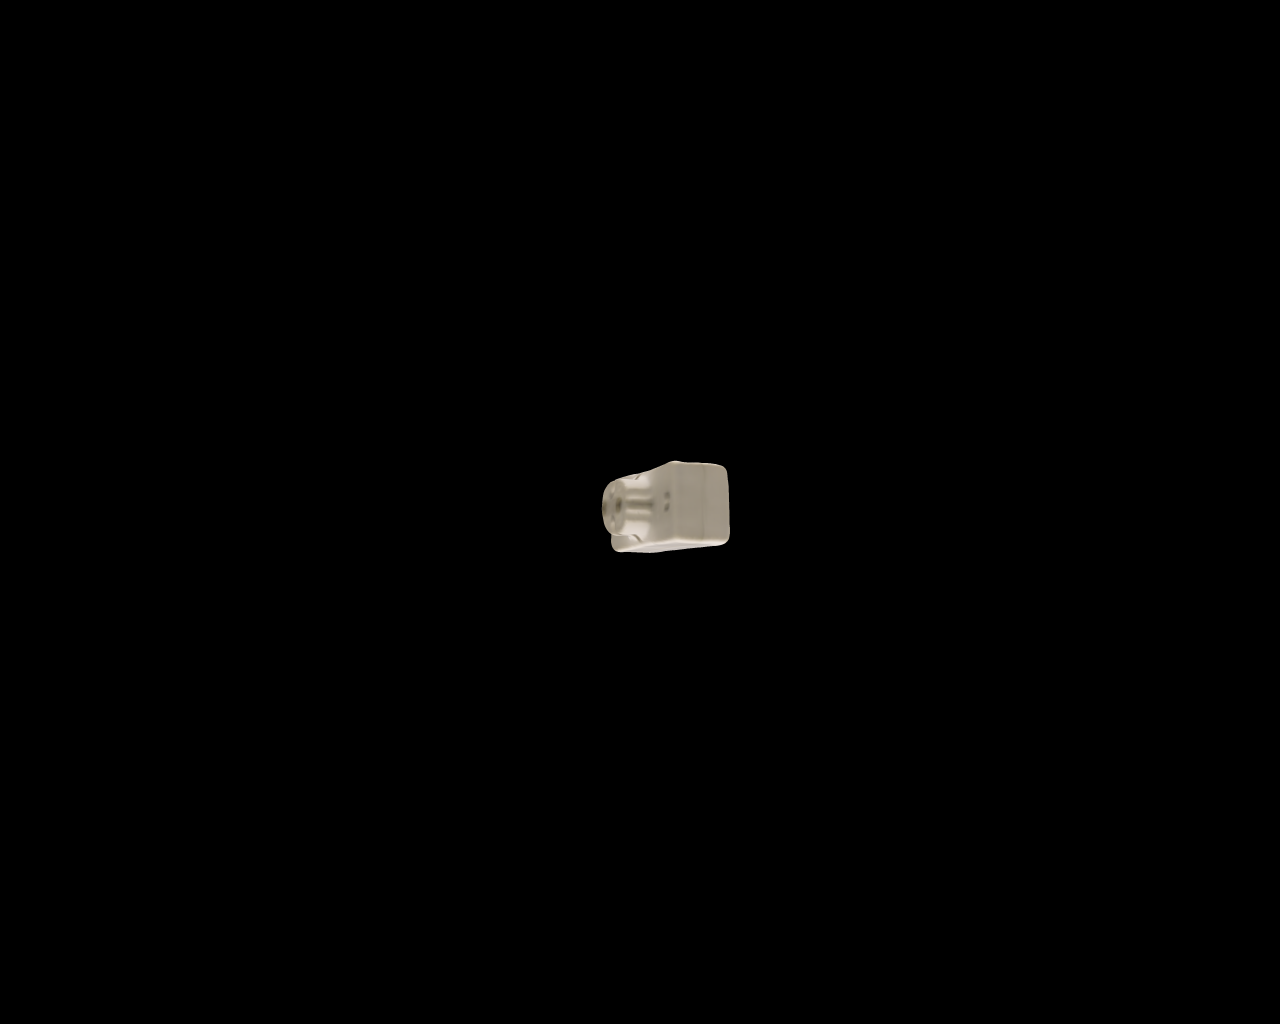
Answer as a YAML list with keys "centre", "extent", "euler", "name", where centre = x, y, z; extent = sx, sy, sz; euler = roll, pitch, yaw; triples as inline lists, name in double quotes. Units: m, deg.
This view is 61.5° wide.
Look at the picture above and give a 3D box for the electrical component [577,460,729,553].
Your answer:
- centre: [0.001, -0.003, 0.650]
  extent: [0.076, 0.047, 0.083]
  euler: [4, -8, -27]
  name: "electrical component"
